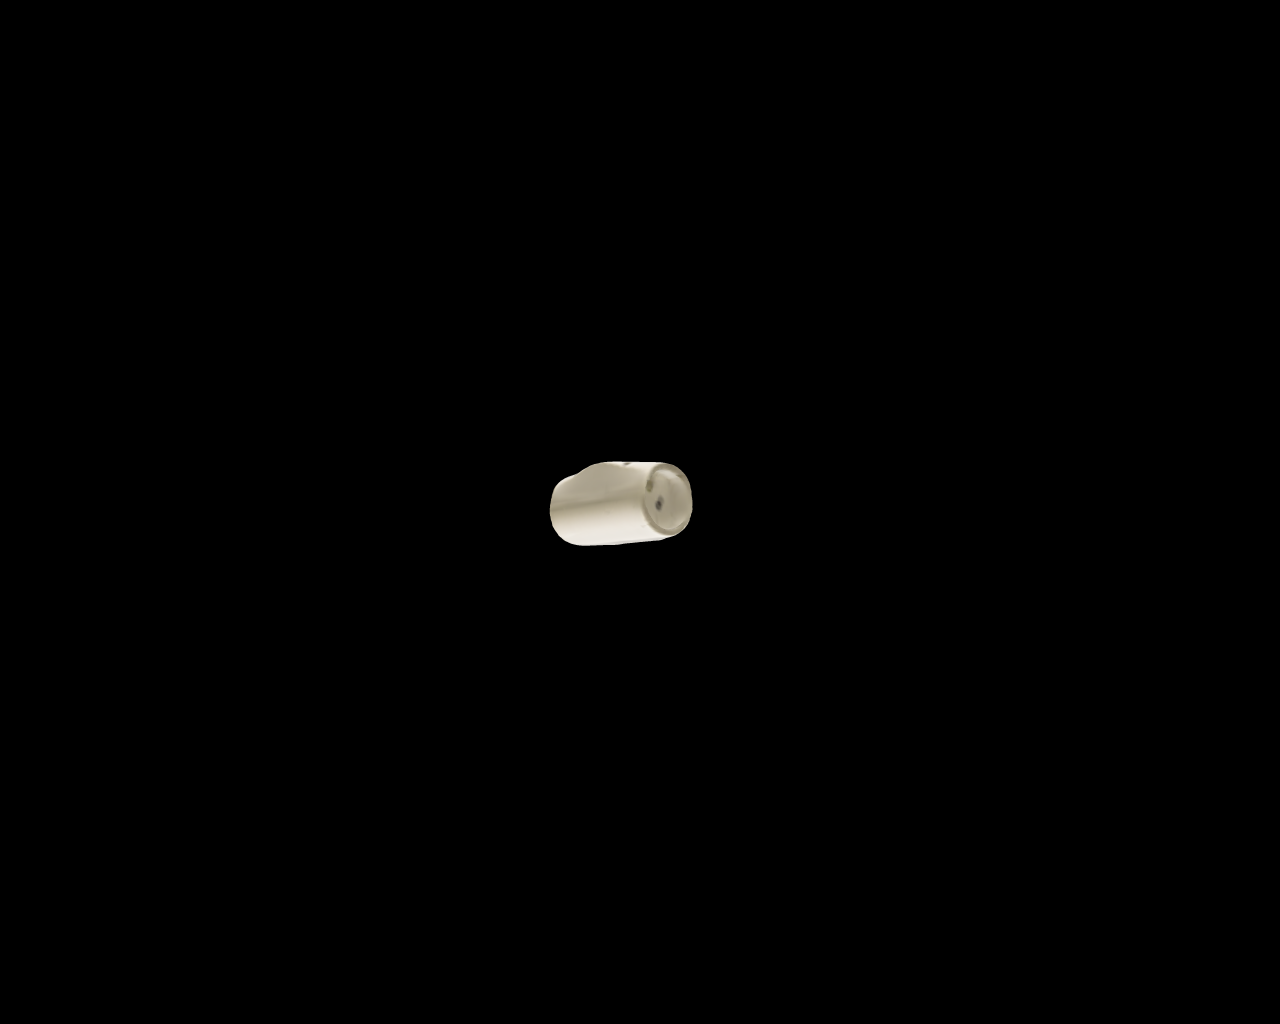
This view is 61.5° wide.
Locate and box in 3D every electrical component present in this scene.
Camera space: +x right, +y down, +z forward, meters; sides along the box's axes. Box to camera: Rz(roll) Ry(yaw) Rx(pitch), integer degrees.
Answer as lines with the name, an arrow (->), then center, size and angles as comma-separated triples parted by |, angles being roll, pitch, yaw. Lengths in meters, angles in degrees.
electrical component -> 0.001, -0.003, 0.650 | 0.077, 0.043, 0.079 | -8, -11, 43
